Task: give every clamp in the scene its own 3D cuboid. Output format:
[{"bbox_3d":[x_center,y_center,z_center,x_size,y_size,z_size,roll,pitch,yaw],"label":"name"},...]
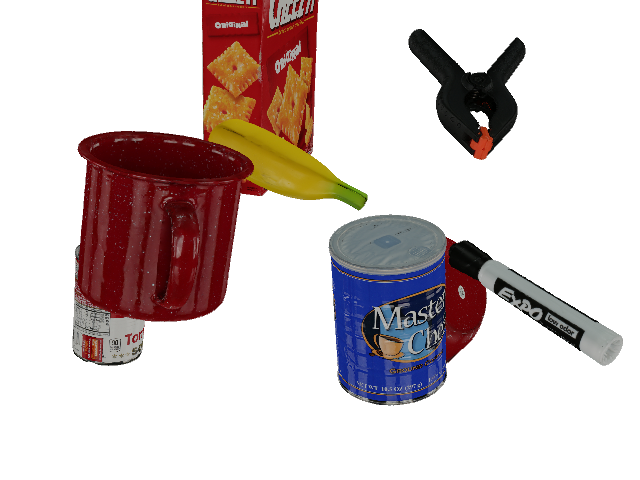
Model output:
[{"bbox_3d":[0.141,-0.151,1.051,0.120,0.171,0.039,6,-44,5],"label":"clamp"}]

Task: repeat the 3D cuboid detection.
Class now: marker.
[{"bbox_3d":[0.118,0.032,0.609,0.020,0.020,0.121,0,27,-44],"label":"marker"}]

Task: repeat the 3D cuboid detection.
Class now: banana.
[{"bbox_3d":[-0.044,-0.059,0.776,0.069,0.037,0.198,37,-4,-34],"label":"banana"}]

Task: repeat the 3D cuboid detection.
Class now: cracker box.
[{"bbox_3d":[-0.056,-0.171,1.065,0.072,0.214,0.164,9,22,16],"label":"cracker box"}]

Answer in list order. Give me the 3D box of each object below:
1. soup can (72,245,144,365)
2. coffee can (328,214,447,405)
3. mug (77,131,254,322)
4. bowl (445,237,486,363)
[{"bbox_3d":[-0.198,0.058,1.000,0.068,0.102,0.068,6,21,-3],"label":"soup can"},{"bbox_3d":[0.062,0.061,0.960,0.103,0.140,0.103,-3,27,1],"label":"coffee can"},{"bbox_3d":[-0.083,-0.004,0.565,0.093,0.081,0.117,2,20,-22],"label":"mug"},{"bbox_3d":[0.133,0.060,1.174,0.161,0.162,0.055,0,-8,-44],"label":"bowl"}]
